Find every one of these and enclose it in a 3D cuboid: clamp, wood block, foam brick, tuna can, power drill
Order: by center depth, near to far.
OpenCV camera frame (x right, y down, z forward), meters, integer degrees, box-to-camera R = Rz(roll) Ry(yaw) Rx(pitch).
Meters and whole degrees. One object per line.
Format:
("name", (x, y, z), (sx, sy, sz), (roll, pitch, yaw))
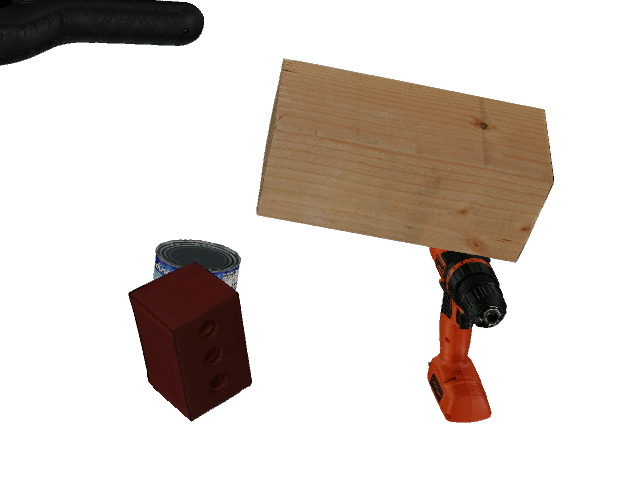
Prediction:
("clamp", (-0.167, -0.136, 0.618), (0.171, 0.039, 0.120), (-11, 31, -29))
("foam brick", (-0.083, 0.064, 0.687), (0.052, 0.078, 0.051), (-29, 40, -29))
("wood block", (0.062, -0.061, 0.816), (0.206, 0.090, 0.090), (10, -45, -5))
("tuna can", (-0.124, 0.029, 1.070), (0.086, 0.034, 0.086), (8, 18, -3))
("power drill", (0.157, 0.099, 1.149), (0.057, 0.188, 0.184), (-2, 25, -6))
